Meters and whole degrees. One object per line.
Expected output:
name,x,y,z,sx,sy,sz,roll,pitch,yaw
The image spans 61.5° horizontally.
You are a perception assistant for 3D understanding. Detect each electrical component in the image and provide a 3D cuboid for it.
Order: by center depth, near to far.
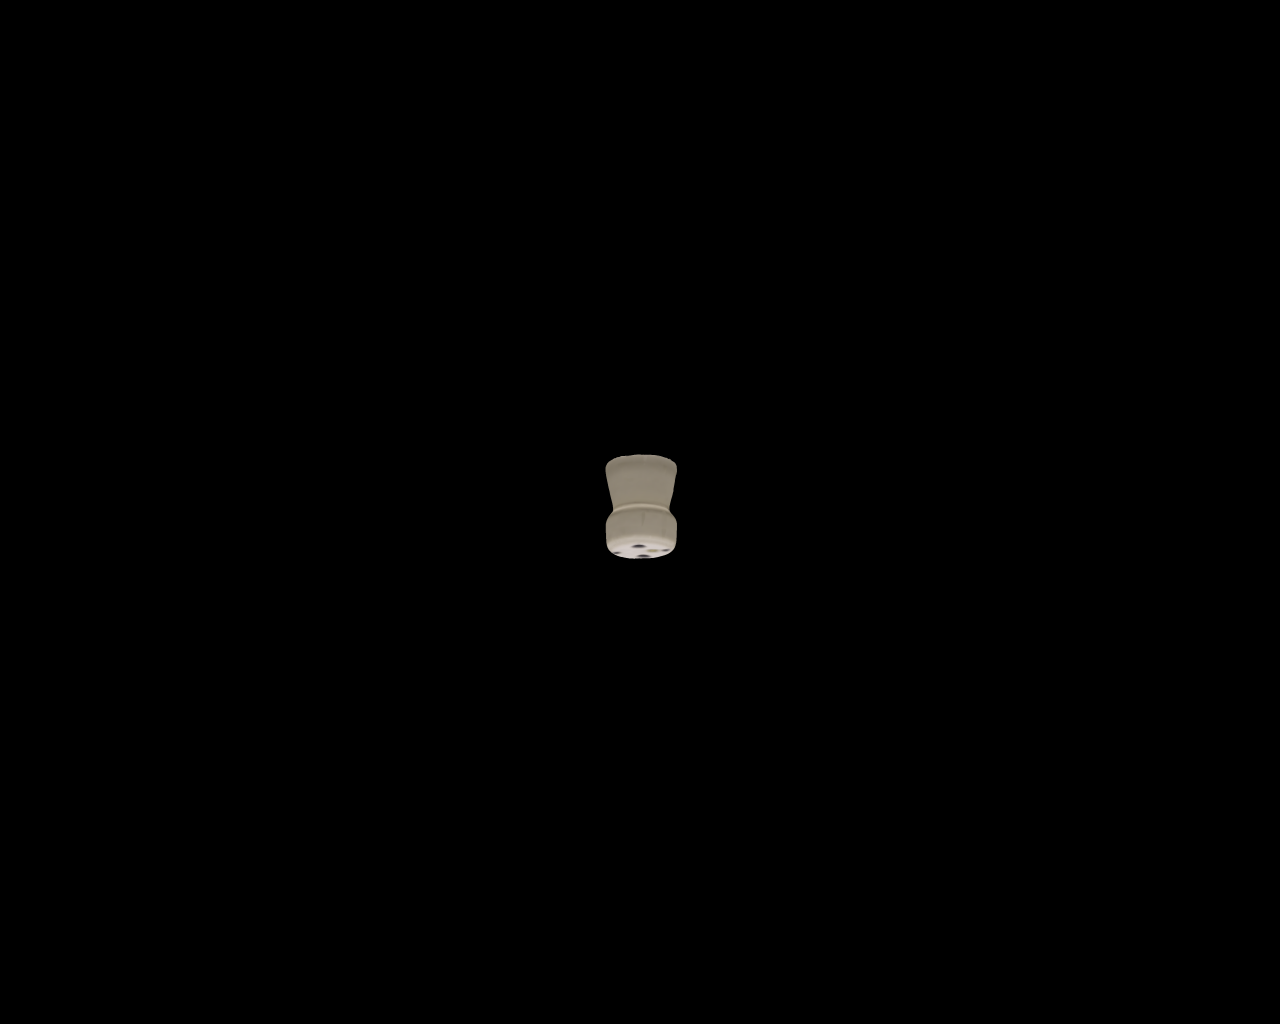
electrical component,0.001,-0.003,0.650,0.045,0.055,0.044,0,-18,0
